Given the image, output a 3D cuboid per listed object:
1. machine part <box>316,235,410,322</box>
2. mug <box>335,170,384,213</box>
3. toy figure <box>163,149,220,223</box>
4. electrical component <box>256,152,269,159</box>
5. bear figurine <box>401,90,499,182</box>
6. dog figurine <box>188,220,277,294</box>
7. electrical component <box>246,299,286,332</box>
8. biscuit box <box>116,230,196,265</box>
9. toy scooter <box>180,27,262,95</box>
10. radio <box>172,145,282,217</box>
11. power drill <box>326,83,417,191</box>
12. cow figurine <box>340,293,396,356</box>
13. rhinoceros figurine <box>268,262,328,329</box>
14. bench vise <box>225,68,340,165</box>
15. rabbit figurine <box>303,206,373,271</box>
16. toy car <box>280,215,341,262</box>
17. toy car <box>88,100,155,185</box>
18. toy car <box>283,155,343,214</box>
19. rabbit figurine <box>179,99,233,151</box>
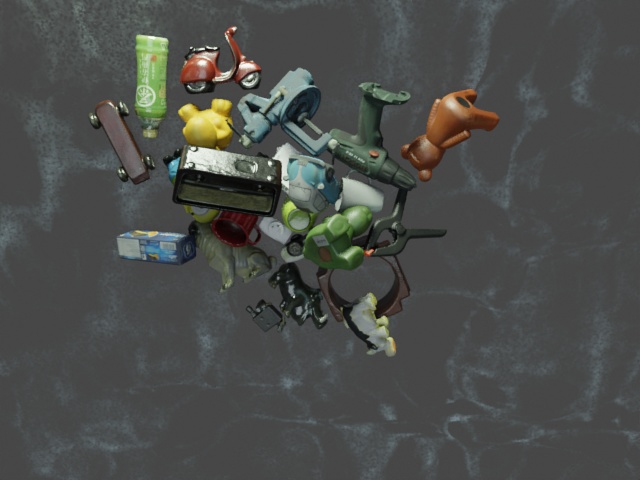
[{"bbox_3d":[0.107,0.101,1.334,0.201,0.087,0.201,-22,107,9],"label":"machine part"},{"bbox_3d":[0.097,-0.109,1.278,0.107,0.081,0.109,11,73,-10],"label":"mug"},{"bbox_3d":[-0.299,-0.125,1.268,0.082,0.089,0.180,-36,82,3],"label":"toy figure"},{"bbox_3d":[-0.146,-0.177,1.285,0.094,0.021,0.063,39,105,-9],"label":"electrical component"},{"bbox_3d":[0.285,-0.233,1.218,0.132,0.120,0.195,-12,145,-37],"label":"bear figurine"},{"bbox_3d":[-0.215,0.015,1.320,0.172,0.121,0.190,-21,84,-32],"label":"dog figurine"},{"bbox_3d":[-0.135,0.198,1.393,0.078,0.045,0.102,-34,104,10],"label":"electrical component"},{"bbox_3d":[-0.394,0.016,1.293,0.203,0.063,0.059,4,109,27],"label":"biscuit box"},{"bbox_3d":[-0.224,-0.396,1.190,0.184,0.075,0.135,-6,108,0],"label":"toy scooter"},{"bbox_3d":[-0.198,-0.126,1.171,0.230,0.073,0.131,7,147,-15],"label":"radio"},{"bbox_3d":[0.136,-0.233,1.201,0.232,0.086,0.207,22,130,11],"label":"power drill"},{"bbox_3d":[0.117,0.216,1.291,0.098,0.068,0.167,-23,103,15],"label":"cow figurine"},{"bbox_3d":[-0.052,0.146,1.358,0.112,0.073,0.190,-33,96,-13],"label":"rhinoceros figurine"},{"bbox_3d":[-0.063,-0.256,1.181,0.223,0.128,0.241,-44,71,-10],"label":"bench vise"},{"bbox_3d":[0.050,-0.008,1.201,0.159,0.170,0.121,-24,103,49],"label":"rabbit figurine"},{"bbox_3d":[-0.003,-0.004,1.309,0.202,0.073,0.056,-23,103,9],"label":"toy car"},{"bbox_3d":[-0.462,-0.228,1.261,0.089,0.053,0.202,-26,102,-1],"label":"toy car"},{"bbox_3d":[-0.021,-0.112,1.182,0.109,0.161,0.103,19,73,27],"label":"toy car"},{"bbox_3d":[-0.260,-0.230,1.193,0.122,0.173,0.162,0,104,-2],"label":"rabbit figurine"}]
